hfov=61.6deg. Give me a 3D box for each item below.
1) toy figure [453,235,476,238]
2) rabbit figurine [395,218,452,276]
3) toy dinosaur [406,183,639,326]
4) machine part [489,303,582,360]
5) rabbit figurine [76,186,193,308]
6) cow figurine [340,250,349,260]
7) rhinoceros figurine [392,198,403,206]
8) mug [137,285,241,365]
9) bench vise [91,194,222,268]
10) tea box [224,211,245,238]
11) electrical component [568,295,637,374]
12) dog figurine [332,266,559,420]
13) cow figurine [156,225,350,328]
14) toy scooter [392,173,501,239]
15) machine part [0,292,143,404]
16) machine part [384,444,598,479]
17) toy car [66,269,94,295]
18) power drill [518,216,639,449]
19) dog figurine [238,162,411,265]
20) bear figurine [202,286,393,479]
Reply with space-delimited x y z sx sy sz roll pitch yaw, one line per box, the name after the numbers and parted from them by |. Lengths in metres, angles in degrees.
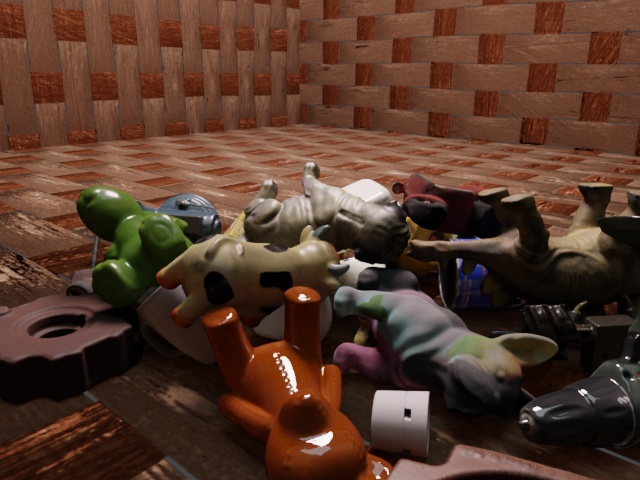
0.258 0.002 0.951 0.089 0.082 0.180 3 20 0 | toy figure
0.134 0.012 0.910 0.162 0.121 0.173 -20 11 -27 | rabbit figurine
0.341 0.030 0.661 0.472 0.198 0.105 0 16 -2 | toy dinosaur
0.232 0.107 0.578 0.084 0.039 0.138 8 -25 9 | machine part
-0.230 -0.009 0.691 0.170 0.121 0.159 44 8 17 | rabbit figurine
0.001 0.001 0.963 0.098 0.068 0.167 -4 14 4 | cow figurine
0.197 -0.043 1.043 0.073 0.112 0.190 18 16 40 | rhinoceros figurine
-0.149 0.097 0.613 0.107 0.109 0.081 44 12 -3 | mug
-0.272 -0.020 0.958 0.224 0.128 0.240 -8 -4 5 | bench vise
-0.125 0.020 0.821 0.068 0.098 0.170 39 16 -11 | tea box
0.327 0.108 0.609 0.102 0.078 0.045 -8 18 -4 | electrical component
0.130 0.109 0.569 0.219 0.108 0.191 13 18 23 | dog figurine
-0.057 0.035 0.577 0.195 0.127 0.085 12 46 -48 | cow figurine
0.182 -0.055 0.802 0.184 0.075 0.135 3 22 -29 | toy scooter
-0.297 0.113 0.612 0.179 0.056 0.179 2 17 -1 | machine part
0.111 0.209 0.269 0.202 0.087 0.201 7 18 23 | machine part
-0.262 0.066 0.774 0.202 0.053 0.089 3 14 12 | toy car
0.289 0.083 0.484 0.232 0.207 0.086 7 -7 -16 | power drill
-0.001 -0.006 0.672 0.172 0.121 0.191 -41 35 -10 | dog figurine
-0.024 0.133 0.448 0.120 0.131 0.196 -13 14 -13 | bear figurine
